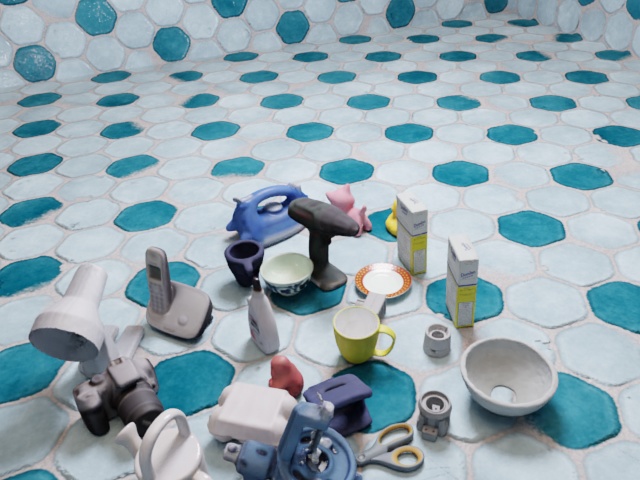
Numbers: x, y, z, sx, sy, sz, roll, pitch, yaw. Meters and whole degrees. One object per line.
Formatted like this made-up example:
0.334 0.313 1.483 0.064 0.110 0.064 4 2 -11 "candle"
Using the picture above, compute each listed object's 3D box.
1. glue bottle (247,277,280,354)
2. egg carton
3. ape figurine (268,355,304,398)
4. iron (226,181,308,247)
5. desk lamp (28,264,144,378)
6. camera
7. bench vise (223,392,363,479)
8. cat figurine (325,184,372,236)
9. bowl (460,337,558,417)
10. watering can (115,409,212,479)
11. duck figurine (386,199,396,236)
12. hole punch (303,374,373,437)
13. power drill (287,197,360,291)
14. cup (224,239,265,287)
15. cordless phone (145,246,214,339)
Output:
-0.118 0.142 1.131 0.037 0.173 0.077 -26 40 -29 "glue bottle"
-0.112 0.305 0.986 0.150 0.069 0.107 6 35 12 "egg carton"
-0.069 0.246 1.049 0.076 0.092 0.078 10 37 18 "ape figurine"
-0.117 -0.086 1.491 0.259 0.141 0.118 -24 40 -28 "iron"
-0.437 0.166 1.085 0.118 0.214 0.203 0 35 5 "desk lamp"
-0.345 0.283 1.008 0.143 0.101 0.136 -24 40 -28 "camera"
-0.042 0.316 0.832 0.207 0.220 0.121 -7 35 -5 "bench vise"
0.075 -0.087 1.500 0.067 0.118 0.127 -31 43 -34 "cat figurine"
0.331 0.255 1.021 0.167 0.075 0.167 -2 35 2 "bowl"
-0.229 0.330 0.849 0.172 0.194 0.101 2 35 8 "watering can"
0.210 -0.066 1.487 0.077 0.086 0.104 -4 35 -1 "duck figurine"
0.028 0.278 0.997 0.109 0.091 0.100 -16 37 -18 "hole punch"
0.012 0.005 1.291 0.076 0.209 0.228 -26 41 -29 "power drill"
-0.166 0.067 1.314 0.092 0.095 0.117 -11 35 -12 "cup"
-0.300 0.107 1.186 0.147 0.185 0.094 13 38 21 "cordless phone"
